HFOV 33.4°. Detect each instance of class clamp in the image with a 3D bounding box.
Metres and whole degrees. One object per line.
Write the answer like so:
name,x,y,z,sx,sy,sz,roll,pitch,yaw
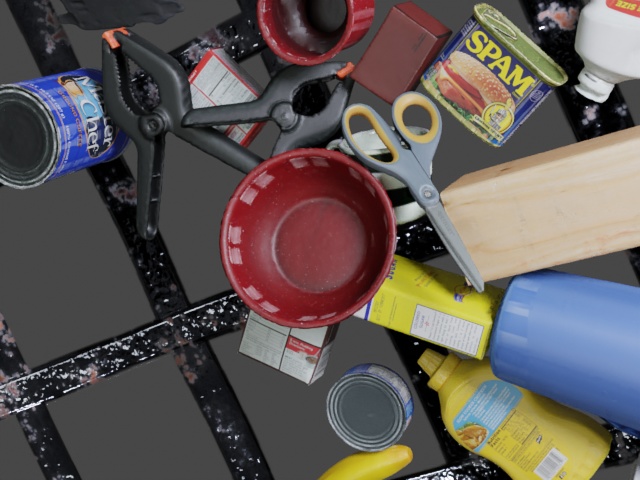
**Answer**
clamp,-0.043,-0.118,1.007,0.120,0.039,0.171,45,87,-5
clamp,-0.162,-0.108,1.060,0.165,0.036,0.210,-32,94,25

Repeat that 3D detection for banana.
banana,0.023,0.275,1.134,0.069,0.037,0.198,27,117,-8

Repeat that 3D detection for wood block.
wood block,0.223,-0.035,0.928,0.206,0.090,0.090,-15,98,26

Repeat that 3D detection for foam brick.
foam brick,0.074,-0.169,0.972,0.053,0.051,0.078,38,116,7

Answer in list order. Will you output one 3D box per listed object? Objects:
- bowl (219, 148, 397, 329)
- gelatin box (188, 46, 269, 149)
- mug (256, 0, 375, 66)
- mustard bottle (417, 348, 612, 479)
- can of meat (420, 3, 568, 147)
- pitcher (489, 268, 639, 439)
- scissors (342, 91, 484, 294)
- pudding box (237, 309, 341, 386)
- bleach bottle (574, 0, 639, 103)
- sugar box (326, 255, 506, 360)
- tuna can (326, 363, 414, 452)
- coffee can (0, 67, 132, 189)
bowl,-0.006,0.001,0.960,0.162,0.055,0.162,-2,81,14
gelatin box,-0.094,-0.136,1.064,0.089,0.030,0.073,44,115,5
mug,-0.008,-0.218,0.975,0.117,0.081,0.093,40,116,7
mustard bottle,0.175,0.168,1.024,0.192,0.058,0.096,36,115,9
can of meat,0.152,-0.144,0.945,0.102,0.057,0.084,44,119,6
pitcher,0.278,0.110,0.935,0.243,0.144,0.149,15,95,22
scissors,0.101,-0.053,0.919,0.202,0.096,0.016,47,161,17
pudding box,-0.028,0.081,1.095,0.090,0.039,0.113,23,111,16
bleach bottle,0.290,-0.221,0.863,0.102,0.068,0.251,33,117,11
sugar box,0.085,0.052,1.009,0.176,0.093,0.048,20,112,16
tuna can,0.052,0.170,1.090,0.086,0.033,0.086,6,107,21
coffee can,-0.266,-0.116,1.079,0.103,0.140,0.103,6,107,21
